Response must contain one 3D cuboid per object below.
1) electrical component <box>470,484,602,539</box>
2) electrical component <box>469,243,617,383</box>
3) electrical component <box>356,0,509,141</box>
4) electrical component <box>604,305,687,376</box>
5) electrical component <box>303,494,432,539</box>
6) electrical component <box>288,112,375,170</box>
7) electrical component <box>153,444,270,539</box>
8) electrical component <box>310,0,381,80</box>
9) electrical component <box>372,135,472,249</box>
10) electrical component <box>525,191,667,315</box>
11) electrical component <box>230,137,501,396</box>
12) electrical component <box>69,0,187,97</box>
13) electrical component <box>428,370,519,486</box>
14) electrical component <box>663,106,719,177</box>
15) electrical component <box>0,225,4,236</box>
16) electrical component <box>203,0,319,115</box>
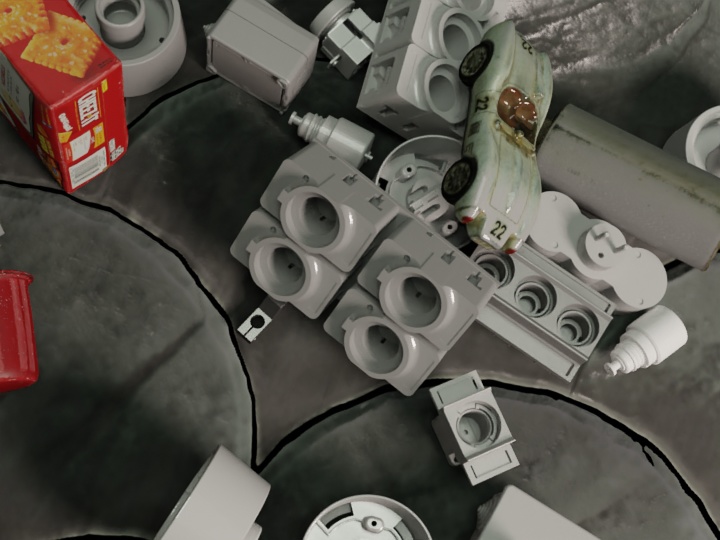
[{"bbox_3d":[0.126,0.227,0.831,0.100,0.048,0.099,32,72,2],"label":"electrical component"},{"bbox_3d":[0.137,0.029,0.886,0.121,0.063,0.078,34,71,3],"label":"electrical component"},{"bbox_3d":[0.067,-0.190,0.925,0.089,0.062,0.150,28,68,-32],"label":"electrical component"},{"bbox_3d":[0.238,0.062,0.902,0.078,0.040,0.040,-33,80,-16],"label":"electrical component"},{"bbox_3d":[0.003,0.220,0.807,0.099,0.064,0.099,2,73,-8],"label":"electrical component"},{"bbox_3d":[-0.024,-0.112,0.918,0.078,0.040,0.040,27,71,1],"label":"electrical component"},{"bbox_3d":[-0.107,0.188,0.782,0.060,0.108,0.108,34,71,-4],"label":"electrical component"},{"bbox_3d":[-0.011,-0.207,0.947,0.055,0.048,0.066,46,72,-1],"label":"electrical component"},{"bbox_3d":[0.055,-0.057,0.897,0.099,0.064,0.099,7,70,-19],"label":"electrical component"},{"bbox_3d":[0.197,-0.017,0.893,0.138,0.074,0.052,33,72,-6],"label":"electrical component"},{"bbox_3d":[0.000,0.000,0.845,0.186,0.105,0.060,39,33,4],"label":"electrical component"},{"bbox_3d":[-0.202,-0.208,0.911,0.108,0.060,0.108,2,73,-8],"label":"electrical component"},{"bbox_3d":[0.086,0.126,0.849,0.042,0.063,0.081,-20,77,-15],"label":"electrical component"},{"bbox_3d":[0.328,-0.094,0.952,0.108,0.060,0.108,2,73,-7],"label":"electrical component"},{"bbox_3d":[-0.341,-0.068,0.845,0.063,0.079,0.121,-30,79,7],"label":"electrical component"},{"bbox_3d":[-0.088,-0.191,0.922,0.096,0.061,0.061,31,71,2],"label":"electrical component"}]
